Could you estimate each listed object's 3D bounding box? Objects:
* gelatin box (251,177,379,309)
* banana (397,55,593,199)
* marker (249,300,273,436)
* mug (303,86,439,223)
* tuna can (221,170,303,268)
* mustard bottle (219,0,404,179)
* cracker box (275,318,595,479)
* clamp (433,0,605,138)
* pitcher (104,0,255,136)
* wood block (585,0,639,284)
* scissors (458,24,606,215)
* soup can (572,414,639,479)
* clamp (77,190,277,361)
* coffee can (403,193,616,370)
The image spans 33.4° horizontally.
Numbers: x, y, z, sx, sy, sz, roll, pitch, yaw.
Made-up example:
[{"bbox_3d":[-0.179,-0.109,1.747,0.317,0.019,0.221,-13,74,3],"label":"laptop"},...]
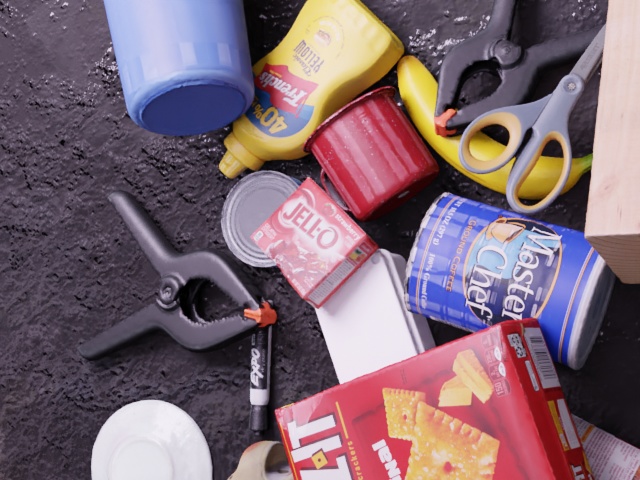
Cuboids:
[{"bbox_3d":[-0.006,0.001,0.885,0.073,0.030,0.089,-45,53,4],"label":"gelatin box"},{"bbox_3d":[0.135,-0.084,0.886,0.198,0.037,0.069,31,77,20],"label":"banana"},{"bbox_3d":[-0.053,0.115,0.955,0.020,0.020,0.121,0,86,22],"label":"marker"},{"bbox_3d":[0.040,-0.063,0.899,0.081,0.093,0.117,57,138,8],"label":"mug"},{"bbox_3d":[-0.043,-0.018,0.952,0.086,0.033,0.086,-2,86,22],"label":"tuna can"},{"bbox_3d":[-0.021,-0.129,0.938,0.192,0.058,0.096,-47,64,13],"label":"mustard bottle"},{"bbox_3d":[0.083,0.169,0.784,0.214,0.072,0.164,-26,73,32],"label":"cracker box"},{"bbox_3d":[0.162,-0.145,0.863,0.120,0.039,0.171,32,84,24],"label":"clamp"},{"bbox_3d":[-0.127,-0.222,0.917,0.145,0.149,0.243,-22,68,24],"label":"pitcher"},{"bbox_3d":[0.256,-0.082,0.766,0.090,0.090,0.206,-3,66,33],"label":"wood block"},{"bbox_3d":[0.174,-0.117,0.831,0.096,0.016,0.201,18,79,10],"label":"scissors"},{"bbox_3d":[0.212,0.180,0.816,0.102,0.068,0.068,26,96,22],"label":"soup can"},{"bbox_3d":[-0.132,0.039,0.976,0.210,0.036,0.164,4,88,30],"label":"clamp"},{"bbox_3d":[0.150,0.030,0.833,0.140,0.102,0.103,18,93,22],"label":"coffee can"}]
